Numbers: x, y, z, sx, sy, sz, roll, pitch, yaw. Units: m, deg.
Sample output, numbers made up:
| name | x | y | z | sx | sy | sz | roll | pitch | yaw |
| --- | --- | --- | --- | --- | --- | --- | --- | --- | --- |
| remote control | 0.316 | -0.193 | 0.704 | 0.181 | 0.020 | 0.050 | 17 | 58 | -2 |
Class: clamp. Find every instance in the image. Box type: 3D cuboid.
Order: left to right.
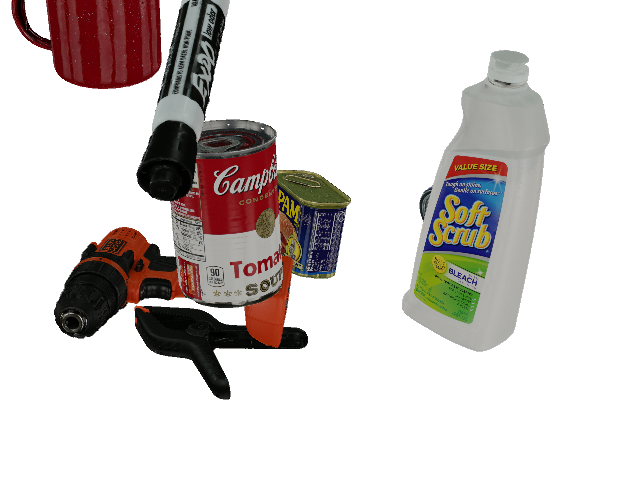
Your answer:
| name | x | y | z | sx | sy | sz | roll | pitch | yaw |
| --- | --- | --- | --- | --- | --- | --- | --- | --- | --- |
| clamp | -0.141 | 0.121 | 1.248 | 0.210 | 0.036 | 0.164 | 13 | 24 | 23 |

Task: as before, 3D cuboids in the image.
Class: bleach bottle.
| name | x | y | z | sx | sy | sz | roll | pitch | yaw |
| --- | --- | --- | --- | --- | --- | --- | --- | --- | --- |
| bleach bottle | 0.130 | -0.036 | 0.879 | 0.103 | 0.251 | 0.067 | 29 | 39 | 35 |

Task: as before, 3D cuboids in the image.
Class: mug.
| name | x | y | z | sx | sy | sz | roll | pitch | yaw |
| --- | --- | --- | --- | --- | --- | --- | --- | --- | --- |
| mug | -0.173 | -0.166 | 0.796 | 0.117 | 0.081 | 0.093 | 4 | 33 | 3 |

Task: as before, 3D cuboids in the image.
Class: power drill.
| name | x | y | z | sx | sy | sz | roll | pitch | yaw |
| --- | --- | --- | --- | --- | --- | --- | --- | --- | --- |
| power drill | -0.121 | 0.044 | 0.920 | 0.187 | 0.057 | 0.184 | 10 | 21 | 1 |

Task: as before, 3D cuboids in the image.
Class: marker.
| name | x | y | z | sx | sy | sz | roll | pitch | yaw |
| --- | --- | --- | --- | --- | --- | --- | --- | --- | --- |
| marker | -0.049 | -0.057 | 0.390 | 0.020 | 0.020 | 0.121 | 0 | 43 | 3 |

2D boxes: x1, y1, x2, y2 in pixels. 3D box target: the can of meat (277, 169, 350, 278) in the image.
| name | x | y | z | sx | sy | sz | roll | pitch | yaw |
| --- | --- | --- | --- | --- | --- | --- | --- | --- | --- |
| can of meat | -0.017 | -0.017 | 1.098 | 0.057 | 0.084 | 0.102 | -1 | 22 | -27 |

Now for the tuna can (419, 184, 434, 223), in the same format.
| name | x | y | z | sx | sy | sz | roll | pitch | yaw |
| --- | --- | --- | --- | --- | --- | --- | --- | --- | --- |
| tuna can | 0.154 | -0.030 | 1.224 | 0.033 | 0.086 | 0.086 | -35 | 18 | -28 |

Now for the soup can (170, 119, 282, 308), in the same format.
| name | x | y | z | sx | sy | sz | roll | pitch | yaw |
| --- | --- | --- | --- | --- | --- | --- | --- | --- | --- |
| soup can | -0.059 | -0.017 | 0.667 | 0.068 | 0.102 | 0.068 | -2 | 23 | 1 |
